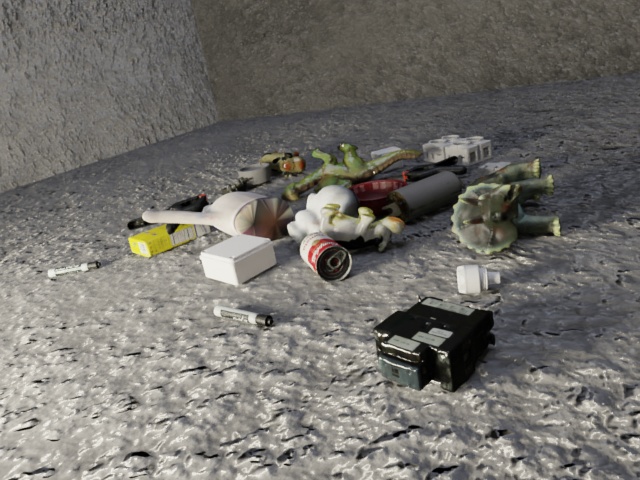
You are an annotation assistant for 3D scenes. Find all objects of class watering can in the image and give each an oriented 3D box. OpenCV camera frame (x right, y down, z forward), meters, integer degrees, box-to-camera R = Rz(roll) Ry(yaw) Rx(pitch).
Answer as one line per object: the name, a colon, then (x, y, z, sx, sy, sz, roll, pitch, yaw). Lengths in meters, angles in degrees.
watering can: (-0.209, -0.054, 1.197, 0.349, 0.103, 0.225, -10, 16, -36)

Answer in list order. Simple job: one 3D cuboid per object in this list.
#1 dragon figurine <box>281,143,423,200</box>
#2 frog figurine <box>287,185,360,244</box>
dragon figurine: (0.084, -0.172, 1.451, 0.409, 0.119, 0.249, -7, 37, 15)
frog figurine: (0.003, -0.056, 1.112, 0.160, 0.120, 0.140, -6, 36, -22)
